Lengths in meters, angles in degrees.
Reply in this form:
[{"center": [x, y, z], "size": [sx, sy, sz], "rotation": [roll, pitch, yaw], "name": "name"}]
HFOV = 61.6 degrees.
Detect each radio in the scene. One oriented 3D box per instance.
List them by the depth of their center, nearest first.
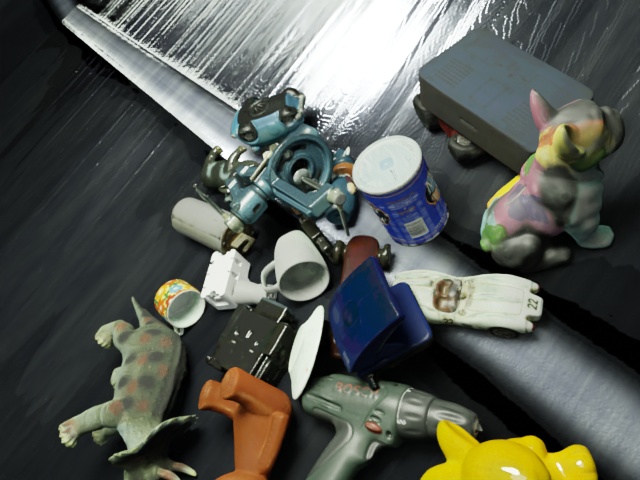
[{"center": [0.265, -0.205, 0.781], "size": [0.131, 0.073, 0.230], "rotation": [-40, 60, -6], "name": "radio"}]

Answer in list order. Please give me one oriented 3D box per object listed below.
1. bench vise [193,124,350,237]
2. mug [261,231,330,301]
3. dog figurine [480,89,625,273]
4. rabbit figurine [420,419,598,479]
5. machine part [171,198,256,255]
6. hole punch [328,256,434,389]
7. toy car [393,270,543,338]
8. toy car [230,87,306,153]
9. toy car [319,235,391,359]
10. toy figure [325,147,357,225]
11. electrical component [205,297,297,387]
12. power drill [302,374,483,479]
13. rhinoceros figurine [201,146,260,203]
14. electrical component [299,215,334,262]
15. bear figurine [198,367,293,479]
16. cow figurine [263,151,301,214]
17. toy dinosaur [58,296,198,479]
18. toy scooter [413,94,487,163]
[{"center": [-0.052, -0.083, 0.849], "size": [0.223, 0.128, 0.241], "rotation": [-40, 39, -14], "name": "bench vise"}, {"center": [-0.044, 0.041, 0.870], "size": [0.109, 0.080, 0.107], "rotation": [-30, 36, 10], "name": "mug"}, {"center": [0.272, -0.071, 0.657], "size": [0.192, 0.219, 0.108], "rotation": [-23, 45, 15], "name": "dog figurine"}, {"center": [0.183, 0.230, 0.519], "size": [0.163, 0.173, 0.122], "rotation": [14, 69, 33], "name": "rabbit figurine"}, {"center": [-0.205, -0.026, 1.016], "size": [0.244, 0.079, 0.079], "rotation": [20, 69, 41], "name": "machine part"}, {"center": [0.063, 0.098, 0.675], "size": [0.116, 0.092, 0.142], "rotation": [-34, 46, 12], "name": "hole punch"}, {"center": [0.186, 0.080, 0.708], "size": [0.202, 0.056, 0.073], "rotation": [1, 58, 33], "name": "toy car"}, {"center": [-0.092, -0.231, 1.079], "size": [0.162, 0.102, 0.109], "rotation": [-14, 49, 17], "name": "toy car"}, {"center": [0.053, 0.082, 0.791], "size": [0.089, 0.053, 0.202], "rotation": [4, 59, 11], "name": "toy car"}, {"center": [0.037, -0.095, 0.932], "size": [0.064, 0.057, 0.154], "rotation": [-9, 48, 20], "name": "toy figure"}, {"center": [-0.095, 0.157, 0.825], "size": [0.115, 0.058, 0.134], "rotation": [16, 67, 36], "name": "electrical component"}, {"center": [0.053, 0.263, 0.639], "size": [0.232, 0.085, 0.207], "rotation": [11, 67, 39], "name": "power drill"}, {"center": [-0.169, -0.125, 1.070], "size": [0.191, 0.073, 0.112], "rotation": [18, 67, 40], "name": "rhinoceros figurine"}, {"center": [-0.002, -0.003, 0.880], "size": [0.021, 0.063, 0.094], "rotation": [-40, 49, 0], "name": "electrical component"}, {"center": [-0.107, 0.285, 0.694], "size": [0.120, 0.132, 0.196], "rotation": [-35, 32, 50], "name": "bear figurine"}, {"center": [-0.037, -0.118, 0.991], "size": [0.098, 0.068, 0.167], "rotation": [-29, 48, 2], "name": "cow figurine"}, {"center": [-0.274, 0.220, 0.856], "size": [0.192, 0.131, 0.405], "rotation": [-12, 46, 9], "name": "toy dinosaur"}, {"center": [0.244, -0.212, 0.879], "size": [0.135, 0.075, 0.184], "rotation": [-33, 49, 6], "name": "toy scooter"}]
